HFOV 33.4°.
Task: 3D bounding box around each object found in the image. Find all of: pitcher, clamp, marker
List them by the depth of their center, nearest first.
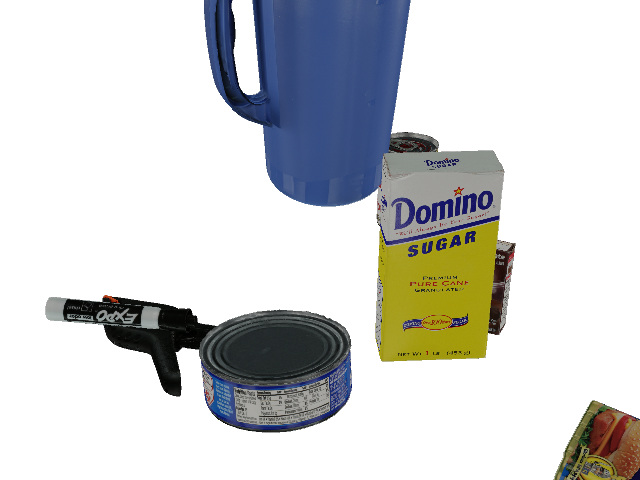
[{"bbox_3d":[-0.155,0.058,0.833,0.121,0.020,0.020,4,1,11],"label":"marker"},{"bbox_3d":[-0.002,-0.147,0.881,0.149,0.243,0.145,12,42,11],"label":"pitcher"},{"bbox_3d":[-0.164,0.103,1.119,0.210,0.036,0.164,17,19,29],"label":"clamp"}]

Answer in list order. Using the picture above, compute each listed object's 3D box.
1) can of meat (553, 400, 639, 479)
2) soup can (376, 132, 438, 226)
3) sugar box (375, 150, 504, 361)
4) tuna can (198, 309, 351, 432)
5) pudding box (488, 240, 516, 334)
[{"bbox_3d":[0.222,0.173,0.786,0.084,0.057,0.101,22,39,22],"label":"can of meat"},{"bbox_3d":[0.100,-0.066,1.239,0.068,0.102,0.068,1,27,-1],"label":"soup can"},{"bbox_3d":[0.095,0.015,0.874,0.093,0.176,0.048,-2,30,-4],"label":"sugar box"},{"bbox_3d":[-0.025,0.073,0.604,0.086,0.034,0.086,-3,22,1],"label":"tuna can"},{"bbox_3d":[0.134,0.038,1.074,0.114,0.090,0.039,10,22,17],"label":"pudding box"}]
